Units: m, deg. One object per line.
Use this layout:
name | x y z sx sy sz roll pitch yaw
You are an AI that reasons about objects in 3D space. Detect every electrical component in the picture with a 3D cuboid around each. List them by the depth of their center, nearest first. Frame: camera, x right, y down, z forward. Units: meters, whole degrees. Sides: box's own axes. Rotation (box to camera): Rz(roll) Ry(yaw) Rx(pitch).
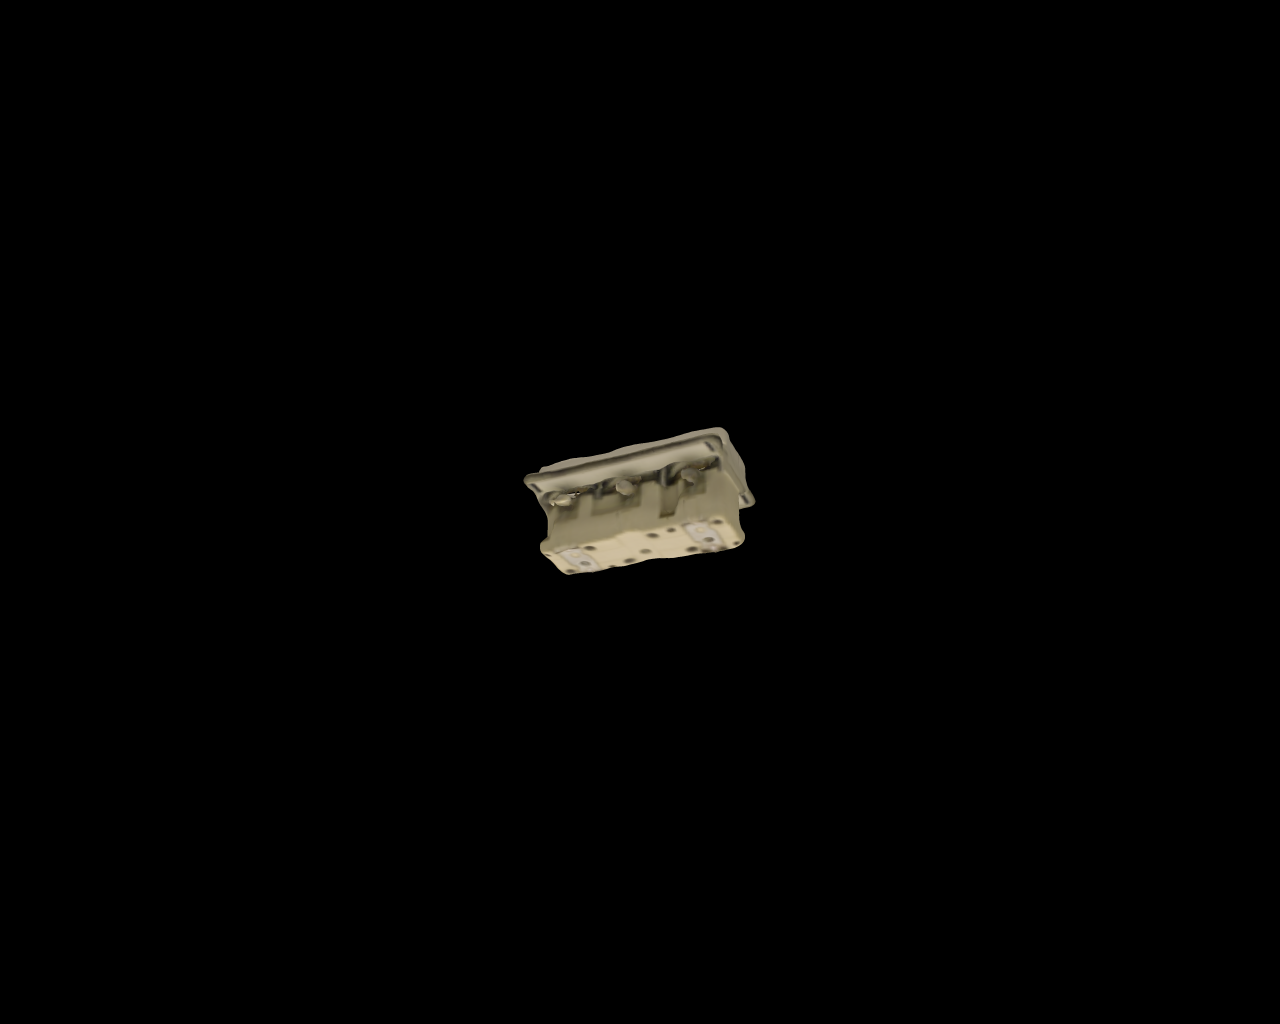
electrical component | 0.001 -0.003 0.650 0.121 0.063 0.078 -11 -32 18
